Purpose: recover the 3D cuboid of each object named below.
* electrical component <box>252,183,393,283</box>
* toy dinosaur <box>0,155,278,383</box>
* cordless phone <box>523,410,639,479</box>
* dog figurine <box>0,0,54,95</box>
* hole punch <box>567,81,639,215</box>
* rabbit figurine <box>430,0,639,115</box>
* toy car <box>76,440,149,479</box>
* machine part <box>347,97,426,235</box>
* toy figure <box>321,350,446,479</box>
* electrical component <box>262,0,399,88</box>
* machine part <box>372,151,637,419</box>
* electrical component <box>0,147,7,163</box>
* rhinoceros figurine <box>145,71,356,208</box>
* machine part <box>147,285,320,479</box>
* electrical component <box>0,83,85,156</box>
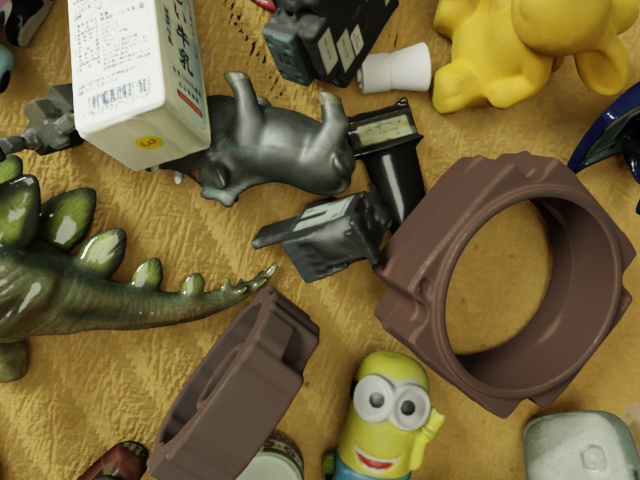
[{"bbox_3d":[-0.001,-0.001,0.482,0.119,0.075,0.047,-20,114,27],"label":"electrical component"},{"bbox_3d":[-0.269,0.033,0.426,0.471,0.105,0.198,14,99,-26],"label":"toy dinosaur"},{"bbox_3d":[0.200,0.234,0.499,0.184,0.088,0.146,3,60,-2],"label":"cordless phone"},{"bbox_3d":[-0.325,-0.216,0.389,0.219,0.108,0.191,22,65,-21],"label":"dog figurine"},{"bbox_3d":[0.302,-0.101,0.495,0.092,0.142,0.116,31,74,19],"label":"hole punch"},{"bbox_3d":[0.183,-0.168,0.453,0.162,0.173,0.121,12,87,-2],"label":"rabbit figurine"},{"bbox_3d":[-0.228,0.257,0.467,0.053,0.089,0.202,44,89,-7],"label":"toy car"},{"bbox_3d":[0.073,-0.060,0.513,0.084,0.039,0.138,-21,93,-13],"label":"machine part"},{"bbox_3d":[0.049,0.192,0.500,0.082,0.089,0.180,8,100,-18],"label":"toy figure"},{"bbox_3d":[0.008,-0.197,0.447,0.058,0.114,0.134,25,74,25],"label":"electrical component"},{"bbox_3d":[0.166,0.039,0.480,0.201,0.087,0.201,41,86,-21],"label":"machine part"},{"bbox_3d":[-0.267,-0.052,0.358,0.094,0.021,0.063,-34,104,-14],"label":"electrical component"},{"bbox_3d":[-0.062,-0.082,0.473,0.190,0.073,0.112,6,87,4],"label":"rhinoceros figurine"},{"bbox_3d":[-0.068,0.120,0.441,0.056,0.179,0.179,37,88,-9],"label":"machine part"},{"bbox_3d":[-0.206,-0.100,0.453,0.045,0.102,0.078,46,112,-3],"label":"electrical component"}]
